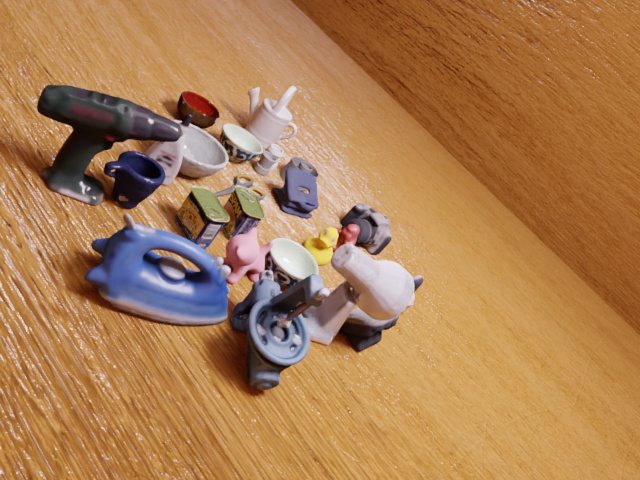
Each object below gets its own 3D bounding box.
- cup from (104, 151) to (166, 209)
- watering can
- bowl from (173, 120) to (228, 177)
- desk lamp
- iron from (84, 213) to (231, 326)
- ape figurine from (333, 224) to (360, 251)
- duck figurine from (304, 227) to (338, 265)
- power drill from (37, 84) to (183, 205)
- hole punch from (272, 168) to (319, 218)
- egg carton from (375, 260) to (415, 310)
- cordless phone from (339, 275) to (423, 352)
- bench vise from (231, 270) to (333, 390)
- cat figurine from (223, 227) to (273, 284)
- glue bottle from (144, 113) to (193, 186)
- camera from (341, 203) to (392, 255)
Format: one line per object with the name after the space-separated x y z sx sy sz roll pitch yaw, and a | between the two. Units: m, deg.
-0.362 -0.107 1.077 0.118 0.095 0.091 -1 46 -52 | cup
-0.137 -0.372 1.666 0.173 0.194 0.101 27 29 -23 | watering can
-0.300 -0.197 1.318 0.168 0.074 0.167 30 28 -17 | bowl
0.052 0.108 1.134 0.204 0.213 0.117 22 31 -31 | desk lamp
-0.237 0.050 0.939 0.259 0.141 0.118 23 30 -29 | iron
0.065 -0.005 1.465 0.076 0.092 0.077 19 33 -35 | ape figurine
0.013 0.005 1.389 0.077 0.086 0.105 40 26 2 | duck figurine
-0.388 -0.167 1.010 0.230 0.208 0.075 23 31 -30 | power drill
-0.052 -0.122 1.499 0.109 0.091 0.101 13 36 -41 | hole punch
0.167 0.113 1.435 0.108 0.069 0.150 0 46 -52 | egg carton
0.132 0.139 1.219 0.094 0.185 0.148 47 27 16 | cordless phone
-0.073 0.112 0.962 0.122 0.219 0.207 8 40 -46 | bench vise
-0.142 0.026 1.124 0.067 0.117 0.128 51 29 22 | cat figurine
-0.310 -0.194 1.191 0.078 0.173 0.037 20 32 -33 | glue bottle
0.118 -0.041 1.578 0.137 0.100 0.143 2 44 -51 | camera
